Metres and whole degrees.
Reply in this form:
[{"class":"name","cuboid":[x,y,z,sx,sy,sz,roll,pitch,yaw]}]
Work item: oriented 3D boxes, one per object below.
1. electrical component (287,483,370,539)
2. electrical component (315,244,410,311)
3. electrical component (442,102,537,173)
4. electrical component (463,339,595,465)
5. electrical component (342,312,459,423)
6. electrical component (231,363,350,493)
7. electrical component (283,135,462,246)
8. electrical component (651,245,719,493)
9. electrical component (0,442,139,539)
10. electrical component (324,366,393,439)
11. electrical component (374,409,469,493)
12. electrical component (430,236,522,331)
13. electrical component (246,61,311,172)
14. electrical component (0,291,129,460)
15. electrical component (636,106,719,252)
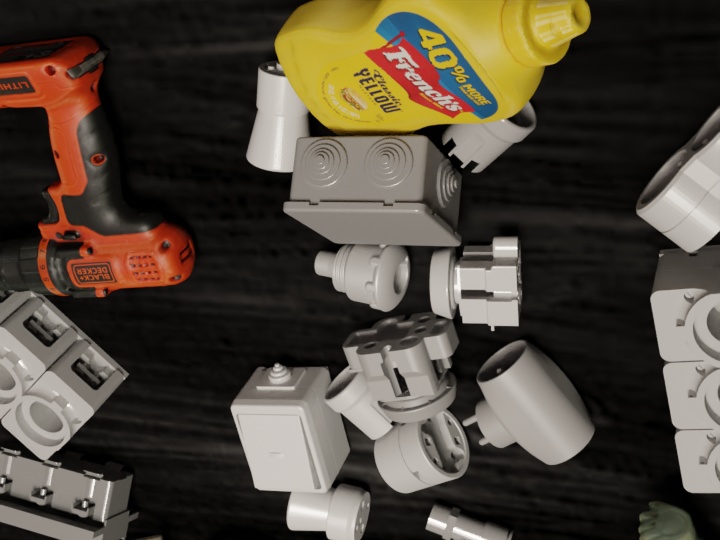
[{"class":"electrical component","cuboid":[-0.024,0.188,0.846,0.055,0.045,0.045,10,122,16]},{"class":"electrical component","cuboid":[0.000,0.000,0.727,0.062,0.048,0.048,11,123,26]},{"class":"electrical component","cuboid":[0.077,-0.086,0.648,0.040,0.040,0.046,42,130,-5]},{"class":"electrical component","cuboid":[0.107,0.098,0.741,0.079,0.043,0.077,-33,103,33]},{"class":"electrical component","cuboid":[0.034,0.068,0.745,0.078,0.058,0.057,-9,112,26]},{"class":"electrical component","cuboid":[-0.054,0.116,0.805,0.062,0.061,0.096,-2,118,23]},{"class":"electrical component","cuboid":[0.011,-0.048,0.663,0.100,0.100,0.048,2,79,21]},{"class":"electrical component","cuboid":[0.236,0.064,0.658,0.089,0.061,0.150,-5,117,24]},{"class":"electrical component","cuboid":[-0.261,0.191,0.926,0.121,0.079,0.063,12,93,15]},{"class":"electrical component","cuboid":[0.003,0.096,0.784,0.046,0.040,0.040,44,125,-13]},{"class":"electrical component","cuboid":[0.044,0.131,0.780,0.047,0.055,0.055,-31,104,37]},{"class":"electrical component","cuboid":[0.076,0.008,0.700,0.055,0.048,0.066,0,119,13]},{"class":"electrical component","cuboid":[-0.049,-0.101,0.689,0.044,0.044,0.065,14,118,14]},{"class":"electrical component","cuboid":[-0.279,0.072,0.868,0.150,0.061,0.089,44,125,-7]},{"class":"electrical component","cuboid":[0.226,-0.059,0.595,0.074,0.052,0.138,37,125,-2]}]
